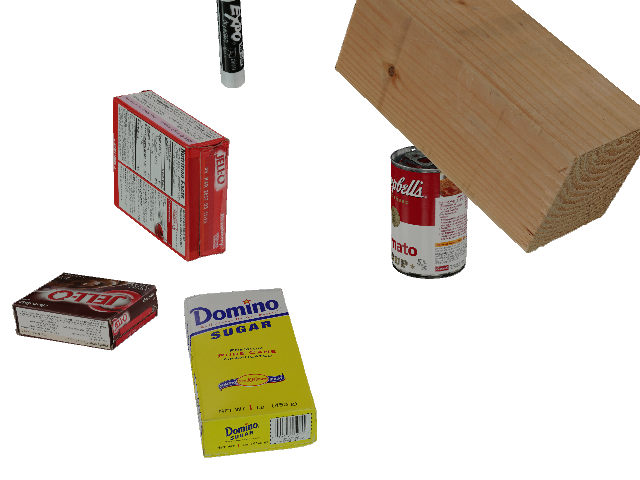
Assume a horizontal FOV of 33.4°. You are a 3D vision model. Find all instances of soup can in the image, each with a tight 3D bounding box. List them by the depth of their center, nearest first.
[{"bbox_3d":[0.095,-0.026,0.935,0.068,0.102,0.068,-2,23,0],"label":"soup can"}]

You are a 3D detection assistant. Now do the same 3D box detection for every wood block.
[{"bbox_3d":[0.115,-0.101,0.742,0.090,0.091,0.206,-22,58,-35],"label":"wood block"}]

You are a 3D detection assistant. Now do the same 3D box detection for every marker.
[{"bbox_3d":[-0.068,-0.166,0.791,0.020,0.020,0.121,0,-44,-1],"label":"marker"}]

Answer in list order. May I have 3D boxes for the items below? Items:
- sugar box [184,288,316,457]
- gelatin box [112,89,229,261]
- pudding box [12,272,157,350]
[{"bbox_3d":[-0.064,0.107,0.912,0.093,0.048,0.176,-5,34,-11],"label":"sugar box"},{"bbox_3d":[-0.089,-0.039,0.628,0.030,0.073,0.089,-18,35,-35],"label":"gelatin box"},{"bbox_3d":[-0.231,0.069,1.055,0.114,0.039,0.090,5,19,21],"label":"pudding box"}]
